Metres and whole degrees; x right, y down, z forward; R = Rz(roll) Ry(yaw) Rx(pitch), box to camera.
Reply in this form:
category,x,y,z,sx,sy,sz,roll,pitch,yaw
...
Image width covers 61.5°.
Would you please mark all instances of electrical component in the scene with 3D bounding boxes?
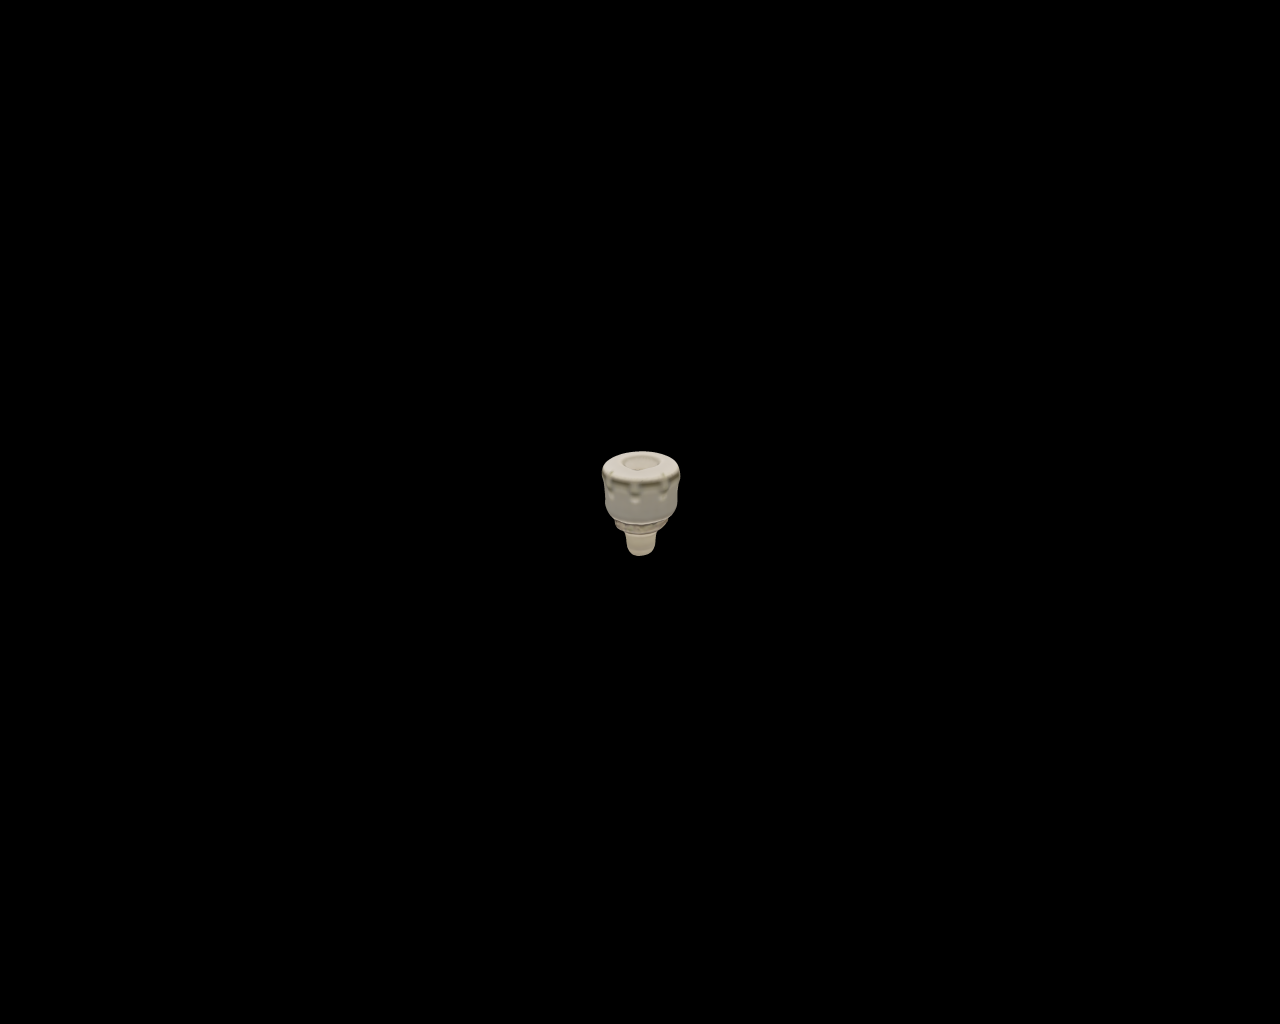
category,x,y,z,sx,sy,sz,roll,pitch,yaw
electrical component,0.001,-0.003,0.650,0.048,0.062,0.048,0,23,0
